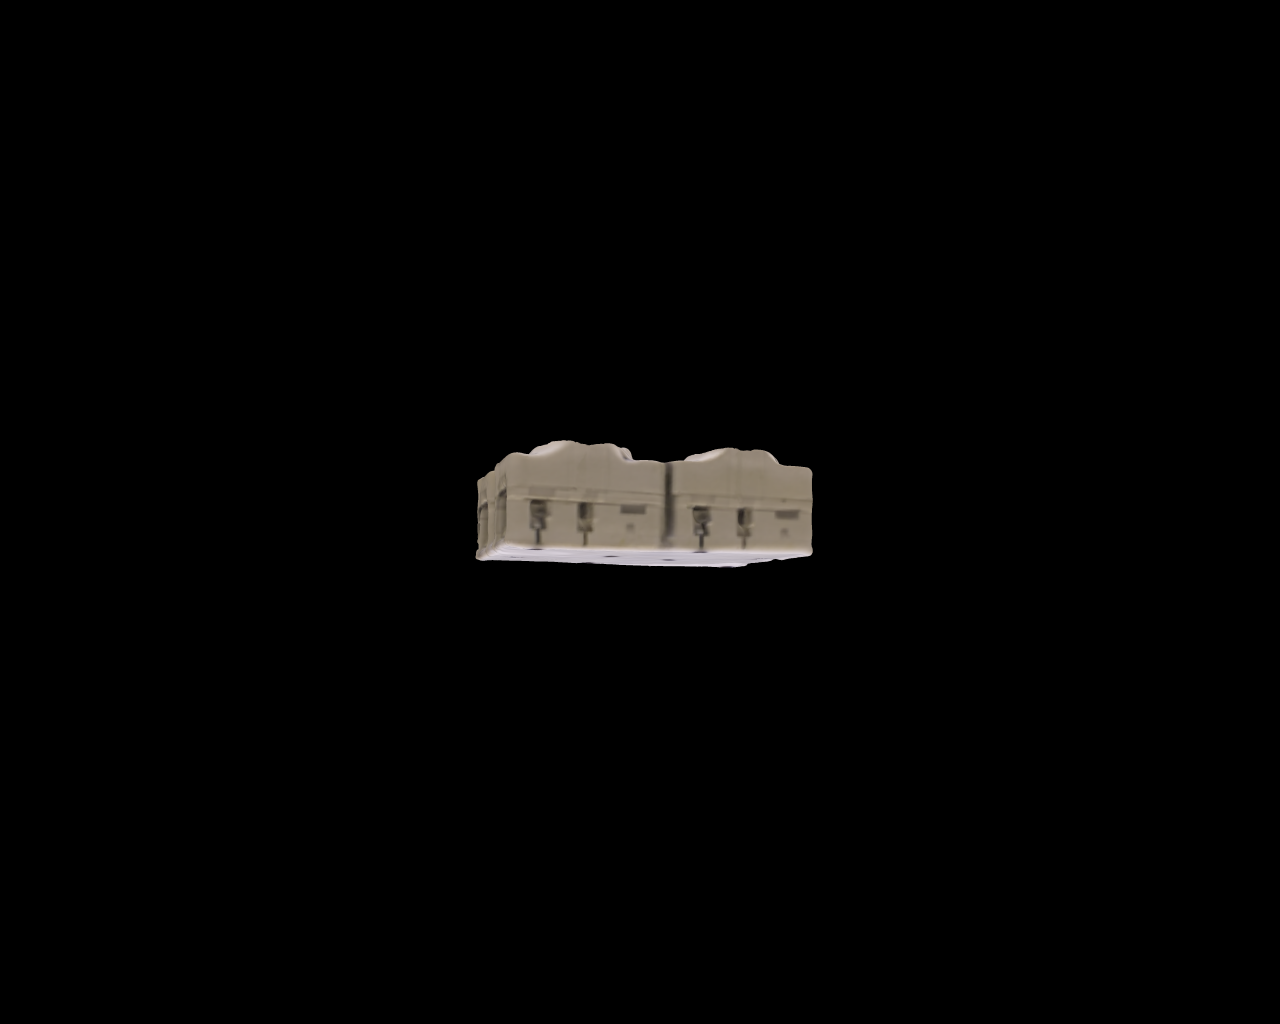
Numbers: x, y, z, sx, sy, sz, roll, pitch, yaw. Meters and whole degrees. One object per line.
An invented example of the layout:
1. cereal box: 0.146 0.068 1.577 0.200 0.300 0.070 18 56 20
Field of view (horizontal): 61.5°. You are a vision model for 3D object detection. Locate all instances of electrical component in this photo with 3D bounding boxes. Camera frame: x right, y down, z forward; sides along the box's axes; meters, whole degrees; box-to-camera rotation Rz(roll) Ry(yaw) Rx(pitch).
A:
1. electrical component: 0.001 -0.003 0.650 0.186 0.060 0.105 2 -7 -18
